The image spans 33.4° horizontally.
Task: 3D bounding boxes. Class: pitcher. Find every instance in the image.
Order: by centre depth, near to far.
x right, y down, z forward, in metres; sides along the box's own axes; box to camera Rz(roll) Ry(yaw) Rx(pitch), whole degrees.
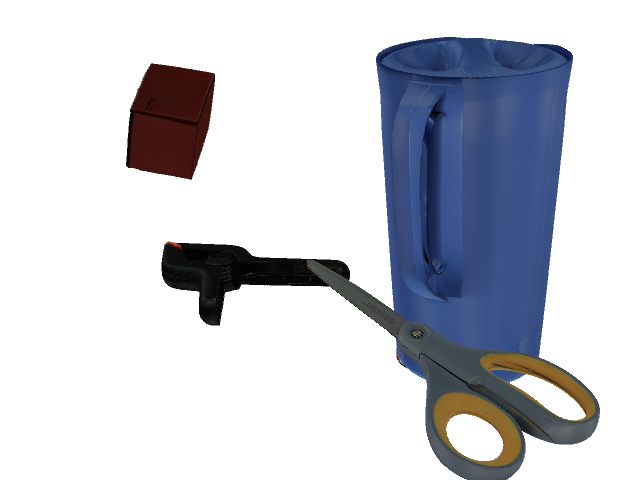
[{"bbox_3d":[0.102,-0.017,0.763,0.149,0.243,0.145,-8,22,-14],"label":"pitcher"}]

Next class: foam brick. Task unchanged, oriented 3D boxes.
[{"bbox_3d":[-0.114,-0.093,0.816,0.053,0.051,0.078,10,37,-1],"label":"foam brick"}]

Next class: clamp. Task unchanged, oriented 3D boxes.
[{"bbox_3d":[-0.099,0.034,1.039,0.210,0.036,0.164,12,21,43],"label":"clamp"}]

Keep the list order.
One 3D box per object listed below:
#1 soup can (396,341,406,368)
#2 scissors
[{"bbox_3d":[0.127,0.100,1.294,0.068,0.102,0.068,1,24,-1],"label":"soup can"},{"bbox_3d":[0.048,0.068,0.574,0.202,0.016,0.096,21,43,29],"label":"scissors"}]
